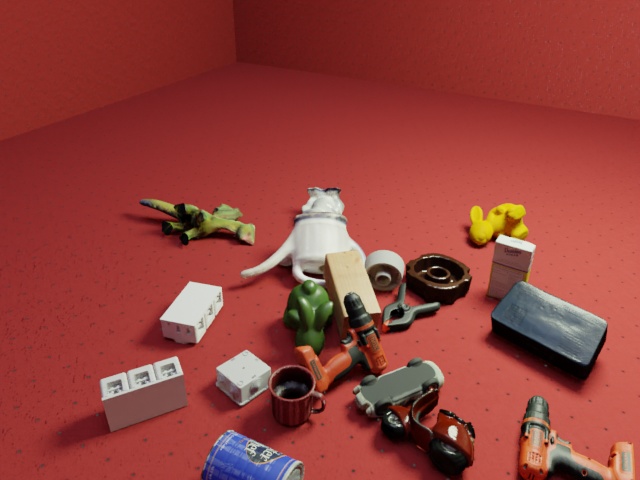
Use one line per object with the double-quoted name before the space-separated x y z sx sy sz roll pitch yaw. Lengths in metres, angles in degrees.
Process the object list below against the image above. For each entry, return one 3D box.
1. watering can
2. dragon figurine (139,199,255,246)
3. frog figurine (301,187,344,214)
"watering can" -0.041 0.024 1.428 0.348 0.102 0.229 4 60 -8
"dragon figurine" -0.370 -0.076 1.660 0.414 0.120 0.244 27 23 33
"frog figurine" 0.005 -0.085 1.682 0.137 0.120 0.162 11 67 1
